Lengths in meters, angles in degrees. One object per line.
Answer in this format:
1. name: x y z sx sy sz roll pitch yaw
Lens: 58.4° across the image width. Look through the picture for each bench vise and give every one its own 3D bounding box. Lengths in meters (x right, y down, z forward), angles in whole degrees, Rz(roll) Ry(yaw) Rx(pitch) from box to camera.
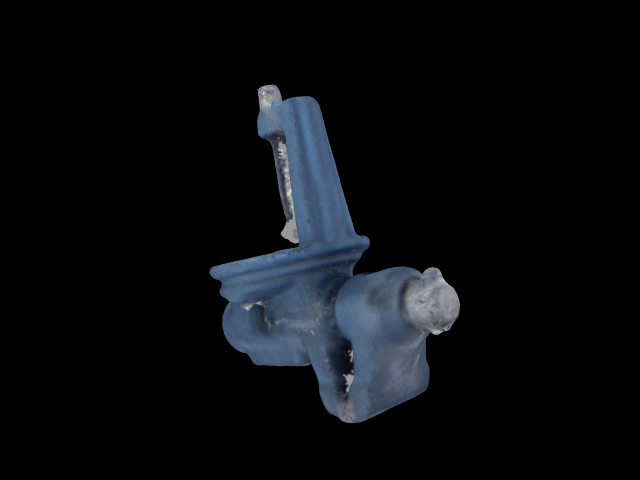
1. bench vise: 0.010 0.000 0.410 0.206 0.220 0.122 6 12 29
